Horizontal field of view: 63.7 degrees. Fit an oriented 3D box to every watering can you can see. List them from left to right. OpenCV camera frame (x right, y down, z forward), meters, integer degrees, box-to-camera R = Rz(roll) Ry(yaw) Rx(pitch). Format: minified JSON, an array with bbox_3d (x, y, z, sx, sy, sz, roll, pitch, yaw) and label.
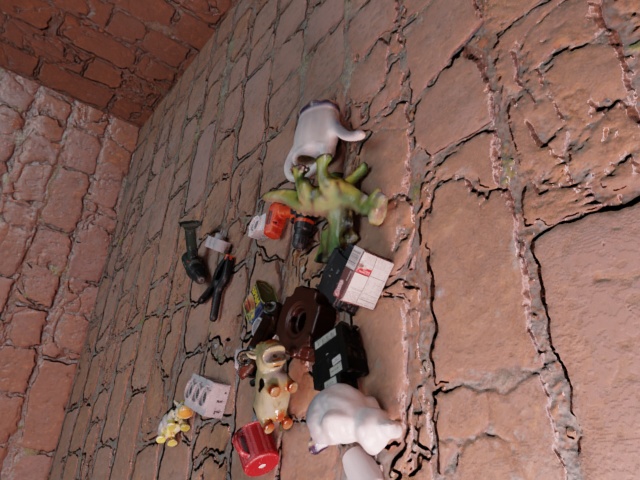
[{"bbox_3d":[0.013,-0.279,1.365,0.103,0.229,0.343,23,-29,-31],"label":"watering can"}]

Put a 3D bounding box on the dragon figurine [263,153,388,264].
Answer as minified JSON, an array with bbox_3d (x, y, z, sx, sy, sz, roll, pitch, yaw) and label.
[{"bbox_3d":[0.004,-0.062,1.234,0.406,0.247,0.121,-20,-27,41],"label":"dragon figurine"}]

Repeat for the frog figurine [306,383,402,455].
[{"bbox_3d":[0.058,0.313,0.903,0.137,0.124,0.157,2,-19,-38],"label":"frog figurine"}]
